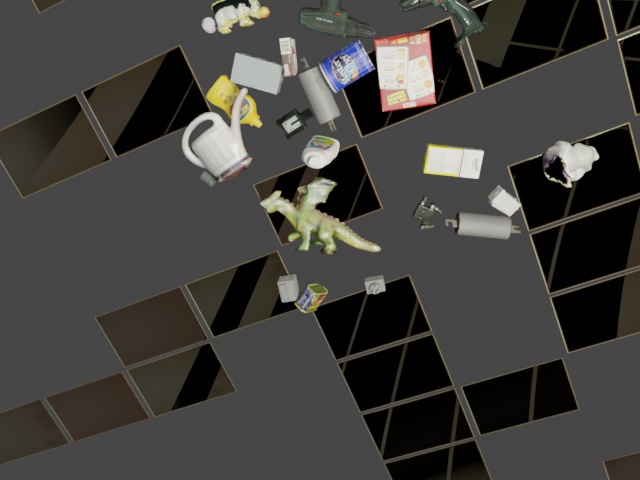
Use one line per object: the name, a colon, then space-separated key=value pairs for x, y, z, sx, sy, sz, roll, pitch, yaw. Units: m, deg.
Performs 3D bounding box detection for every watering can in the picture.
watering can: x=-0.300 y=-0.316 z=1.638 sx=0.343 sy=0.106 sz=0.222 roll=-27 pitch=106 yaw=34

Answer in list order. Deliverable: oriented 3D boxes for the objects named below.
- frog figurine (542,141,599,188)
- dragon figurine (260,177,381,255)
frog figurine: x=0.775 y=-0.251 z=1.599 sx=0.161 sy=0.122 sz=0.137 roll=-38 pitch=96 yaw=-20
dragon figurine: x=0.005 y=-0.086 z=1.715 sx=0.410 sy=0.123 sz=0.240 roll=4 pitch=101 yaw=3
